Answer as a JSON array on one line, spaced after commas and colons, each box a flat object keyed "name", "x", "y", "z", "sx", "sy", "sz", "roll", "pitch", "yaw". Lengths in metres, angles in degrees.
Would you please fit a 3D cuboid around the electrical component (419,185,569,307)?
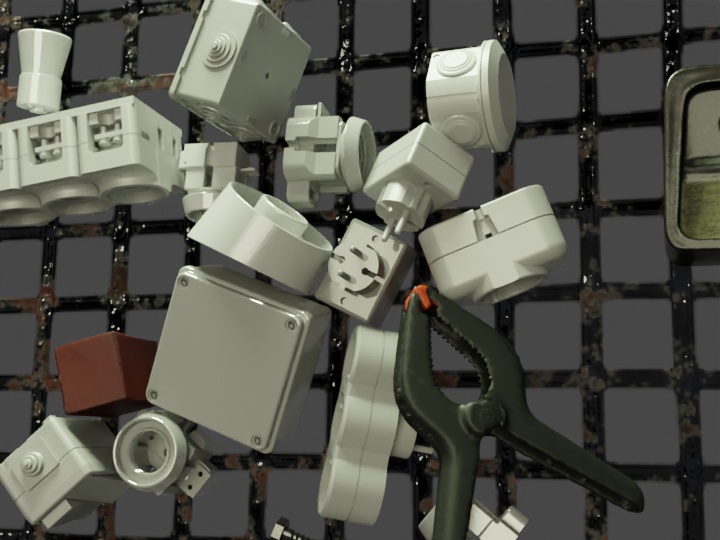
[{"name": "electrical component", "x": 0.098, "y": -0.013, "z": 0.770, "sx": 0.095, "sy": 0.054, "sz": 0.059, "roll": -23, "pitch": 75, "yaw": 10}]

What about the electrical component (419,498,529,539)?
[{"name": "electrical component", "x": 0.075, "y": 0.180, "z": 0.747, "sx": 0.055, "sy": 0.048, "sz": 0.066, "roll": 39, "pitch": 92, "yaw": 10}]

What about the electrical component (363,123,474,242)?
[{"name": "electrical component", "x": 0.035, "y": -0.053, "z": 0.770, "sx": 0.047, "sy": 0.066, "sz": 0.076, "roll": 33, "pitch": 62, "yaw": -18}]

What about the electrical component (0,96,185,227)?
[{"name": "electrical component", "x": -0.225, "y": -0.080, "z": 0.850, "sx": 0.150, "sy": 0.089, "sz": 0.061, "roll": -10, "pitch": 78, "yaw": 13}]

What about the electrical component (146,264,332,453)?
[{"name": "electrical component", "x": -0.090, "y": 0.063, "z": 0.794, "sx": 0.109, "sy": 0.056, "sz": 0.108, "roll": 21, "pitch": 102, "yaw": 18}]

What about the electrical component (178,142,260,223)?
[{"name": "electrical component", "x": -0.113, "y": -0.066, "z": 0.841, "sx": 0.066, "sy": 0.048, "sz": 0.055, "roll": -1, "pitch": 72, "yaw": 15}]

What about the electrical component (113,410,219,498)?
[{"name": "electrical component", "x": -0.149, "y": 0.137, "z": 0.808, "sx": 0.078, "sy": 0.057, "sz": 0.058, "roll": 39, "pitch": 92, "yaw": 18}]

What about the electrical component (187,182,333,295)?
[{"name": "electrical component", "x": -0.072, "y": -0.019, "z": 0.789, "sx": 0.099, "sy": 0.099, "sz": 0.064, "roll": 37, "pitch": 100, "yaw": 18}]

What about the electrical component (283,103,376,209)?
[{"name": "electrical component", "x": -0.021, "y": -0.086, "z": 0.813, "sx": 0.057, "sy": 0.058, "sz": 0.078, "roll": 0, "pitch": 74, "yaw": 16}]

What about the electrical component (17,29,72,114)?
[{"name": "electrical component", "x": -0.268, "y": -0.164, "z": 0.903, "sx": 0.044, "sy": 0.044, "sz": 0.065, "roll": 4, "pitch": 86, "yaw": 16}]

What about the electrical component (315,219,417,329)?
[{"name": "electrical component", "x": 0.000, "y": 0.000, "z": 0.782, "sx": 0.047, "sy": 0.077, "sz": 0.065, "roll": 26, "pitch": 88, "yaw": 18}]

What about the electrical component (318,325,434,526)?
[{"name": "electrical component", "x": 0.020, "y": 0.114, "z": 0.771, "sx": 0.074, "sy": 0.052, "sz": 0.138, "roll": 12, "pitch": 83, "yaw": -8}]

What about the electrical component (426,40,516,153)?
[{"name": "electrical component", "x": 0.082, "y": -0.124, "z": 0.781, "sx": 0.051, "sy": 0.080, "sz": 0.080, "roll": -4, "pitch": 79, "yaw": 20}]

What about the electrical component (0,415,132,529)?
[{"name": "electrical component", "x": -0.219, "y": 0.152, "z": 0.803, "sx": 0.062, "sy": 0.096, "sz": 0.061, "roll": -42, "pitch": 73, "yaw": 5}]

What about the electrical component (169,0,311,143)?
[{"name": "electrical component", "x": -0.088, "y": -0.152, "z": 0.822, "sx": 0.048, "sy": 0.100, "sz": 0.099, "roll": 18, "pitch": 85, "yaw": 30}]
